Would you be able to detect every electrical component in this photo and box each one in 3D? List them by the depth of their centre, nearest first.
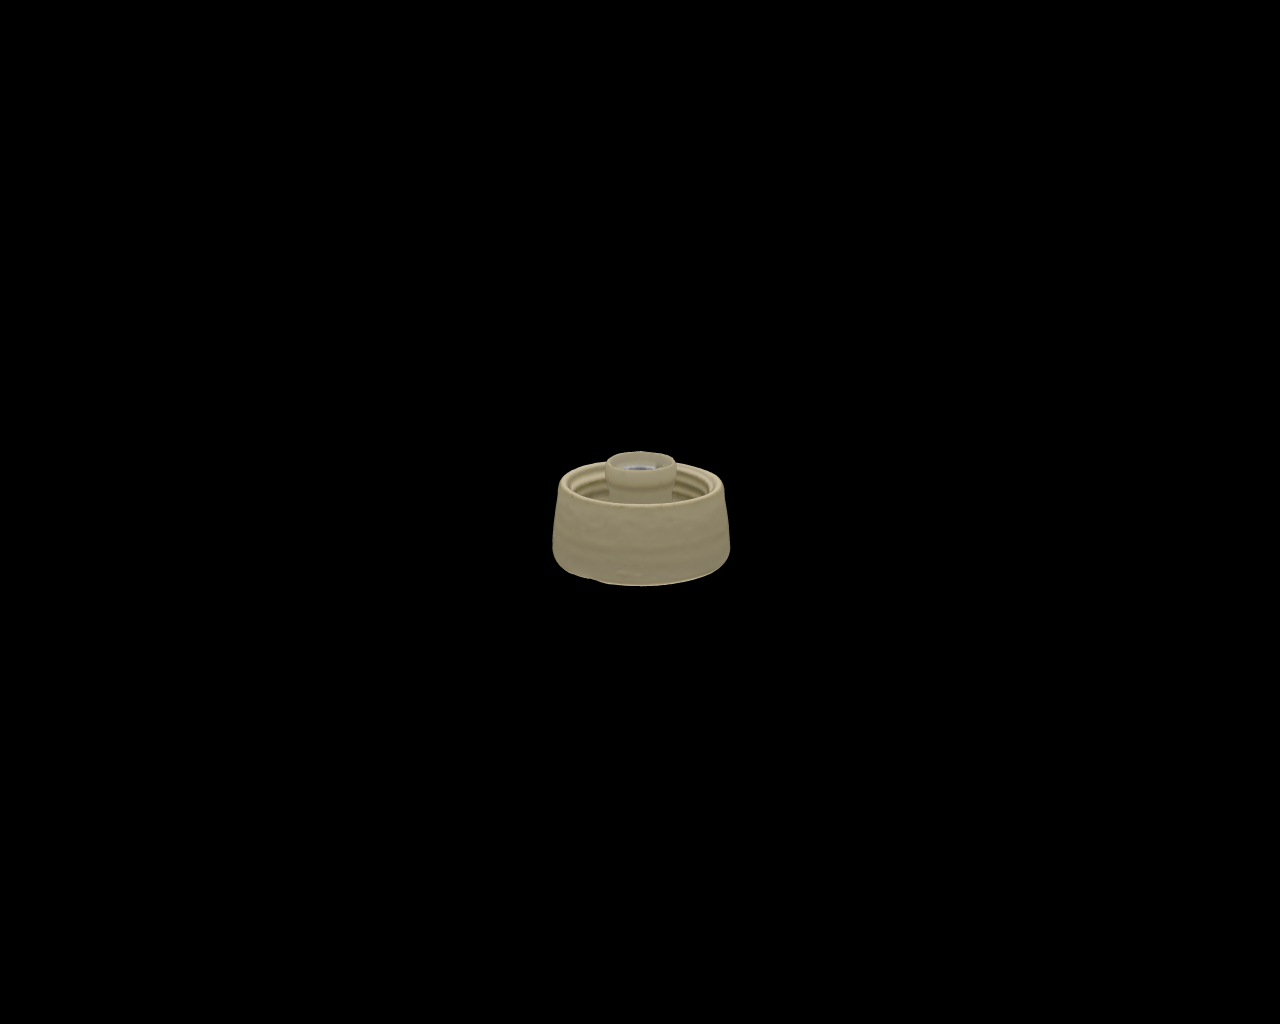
[{"bbox_3d":[0.001,-0.003,0.650,0.108,0.060,0.108,0,18,0],"label":"electrical component"}]
